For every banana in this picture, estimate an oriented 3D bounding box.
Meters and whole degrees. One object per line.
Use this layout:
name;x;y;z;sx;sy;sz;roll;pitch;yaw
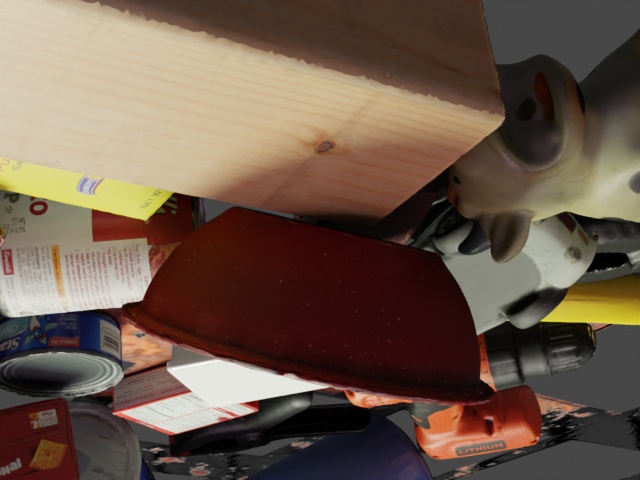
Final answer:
banana;0.161;0.036;0.706;0.197;0.037;0.070;2;176;-13

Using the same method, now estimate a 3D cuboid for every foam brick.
foam brick;0.020;-0.027;0.521;0.051;0.053;0.078;1;152;-14

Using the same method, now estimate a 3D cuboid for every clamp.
clamp;-0.045;0.153;0.887;0.172;0.039;0.120;-19;147;31
clamp;0.195;-0.006;0.615;0.210;0.036;0.164;-7;161;6

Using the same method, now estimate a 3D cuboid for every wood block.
wood block;-0.050;-0.076;0.367;0.205;0.090;0.091;11;148;-31

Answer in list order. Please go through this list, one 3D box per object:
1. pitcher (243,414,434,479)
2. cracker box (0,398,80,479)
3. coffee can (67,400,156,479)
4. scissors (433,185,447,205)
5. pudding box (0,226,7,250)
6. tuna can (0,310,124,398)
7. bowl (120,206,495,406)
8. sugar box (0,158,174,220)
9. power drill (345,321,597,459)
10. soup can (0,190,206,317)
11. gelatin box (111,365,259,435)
pitcher;-0.018;0.251;0.893;0.242;0.149;0.145;-27;155;-21
cracker box;-0.287;0.168;0.737;0.163;0.072;0.214;-8;172;-39
coffee can;-0.190;0.202;0.878;0.102;0.103;0.140;-5;154;-4
scissors;-0.004;0.001;0.601;0.201;0.016;0.096;-26;-167;-7
pudding box;-0.200;0.000;0.493;0.090;0.039;0.114;43;139;-2
tuna can;-0.173;0.075;0.704;0.086;0.034;0.086;-5;154;-3
bowl;0.001;0.022;0.453;0.162;0.055;0.162;13;-179;0
sugar box;-0.132;-0.060;0.431;0.175;0.048;0.094;10;150;-31
power drill;0.124;0.113;0.825;0.184;0.057;0.187;-9;151;14
soup can;-0.108;0.003;0.536;0.102;0.068;0.068;-4;154;-3
gelatin box;-0.101;0.118;0.812;0.089;0.030;0.073;-19;150;25
